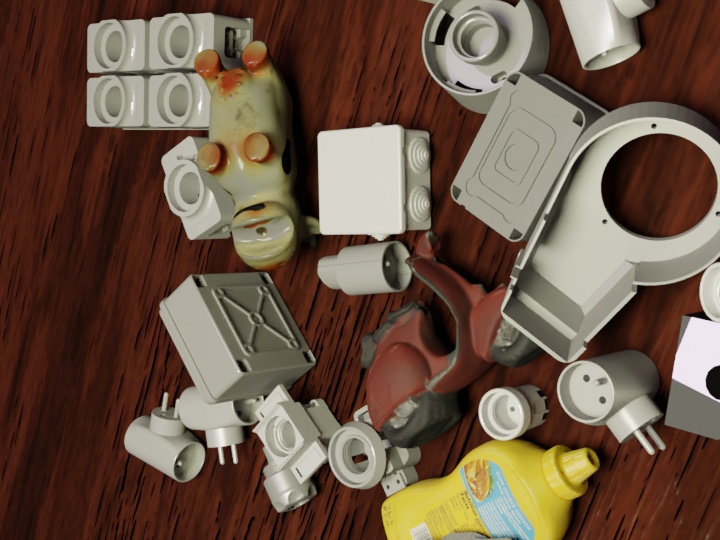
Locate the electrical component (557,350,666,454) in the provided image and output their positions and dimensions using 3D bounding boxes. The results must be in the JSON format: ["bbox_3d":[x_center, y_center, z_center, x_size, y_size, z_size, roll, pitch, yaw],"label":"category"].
[{"bbox_3d":[0.188,0.096,0.765,0.043,0.077,0.079,-47,65,30],"label":"electrical component"}]

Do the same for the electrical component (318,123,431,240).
[{"bbox_3d":[0.013,-0.075,0.912,0.100,0.048,0.099,1,93,39],"label":"electrical component"}]

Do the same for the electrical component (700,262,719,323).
[{"bbox_3d":[0.258,0.015,0.717,0.040,0.046,0.040,180,90,-69],"label":"electrical component"}]

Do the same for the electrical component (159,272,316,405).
[{"bbox_3d":[-0.111,0.060,0.982,0.056,0.109,0.108,-42,68,30],"label":"electrical component"}]

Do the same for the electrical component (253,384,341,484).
[{"bbox_3d":[-0.053,0.146,0.970,0.042,0.064,0.081,-49,64,28],"label":"electrical component"}]

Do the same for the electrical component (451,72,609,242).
[{"bbox_3d":[0.131,-0.084,0.812,0.078,0.057,0.113,39,116,30],"label":"electrical component"}]

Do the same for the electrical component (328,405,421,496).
[{"bbox_3d":[0.010,0.156,0.924,0.058,0.057,0.078,-36,71,34],"label":"electrical component"}]

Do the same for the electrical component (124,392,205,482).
[{"bbox_3d":[-0.196,0.165,1.097,0.077,0.044,0.079,20,105,36],"label":"electrical component"}]

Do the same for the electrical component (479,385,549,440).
[{"bbox_3d":[0.121,0.109,0.839,0.040,0.046,0.040,3,95,39],"label":"electrical component"}]

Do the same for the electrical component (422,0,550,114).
[{"bbox_3d":[0.099,-0.176,0.844,0.099,0.064,0.099,-1,87,26],"label":"electrical component"}]

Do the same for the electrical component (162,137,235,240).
[{"bbox_3d":[-0.150,-0.079,1.037,0.050,0.056,0.089,-30,75,35],"label":"electrical component"}]

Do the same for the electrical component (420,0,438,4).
[{"bbox_3d":[0.102,-0.266,0.793,0.186,0.105,0.060,-19,81,38],"label":"electrical component"}]

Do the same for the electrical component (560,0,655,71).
[{"bbox_3d":[0.184,-0.195,0.771,0.079,0.044,0.077,-24,78,37],"label":"electrical component"}]

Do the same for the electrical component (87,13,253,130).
[{"bbox_3d":[-0.195,-0.193,1.063,0.186,0.060,0.105,6,97,38],"label":"electrical component"}]

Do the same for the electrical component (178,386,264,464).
[{"bbox_3d":[-0.132,0.149,1.045,0.077,0.044,0.079,-11,86,38],"label":"electrical component"}]

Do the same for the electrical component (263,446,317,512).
[{"bbox_3d":[-0.070,0.190,0.999,0.043,0.043,0.062,-40,67,33],"label":"electrical component"}]

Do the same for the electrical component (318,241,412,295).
[{"bbox_3d":[0.000,0.000,0.931,0.081,0.043,0.043,-6,89,39],"label":"electrical component"}]

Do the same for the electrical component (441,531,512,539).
[{"bbox_3d":[0.092,0.281,0.825,0.089,0.061,0.150,-11,111,27],"label":"electrical component"}]
